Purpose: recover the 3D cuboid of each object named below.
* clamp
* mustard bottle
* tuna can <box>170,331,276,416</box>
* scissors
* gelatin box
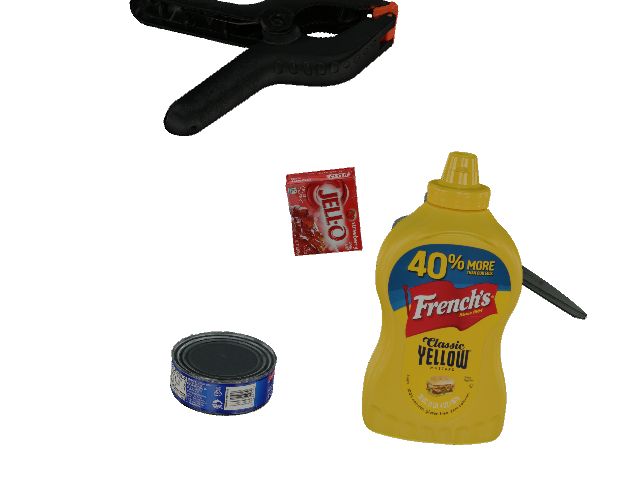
[{"bbox_3d":[-0.032,-0.117,0.670,0.171,0.120,0.039,-6,-30,-5],"label":"clamp"},{"bbox_3d":[0.083,0.037,0.707,0.096,0.192,0.058,6,13,1],"label":"mustard bottle"},{"bbox_3d":[-0.080,0.108,0.872,0.086,0.034,0.086,5,21,-2],"label":"tuna can"},{"bbox_3d":[0.137,0.019,0.947,0.096,0.016,0.202,-21,46,-15],"label":"scissors"},{"bbox_3d":[0.004,-0.030,1.123,0.073,0.089,0.030,-5,29,2],"label":"gelatin box"}]
